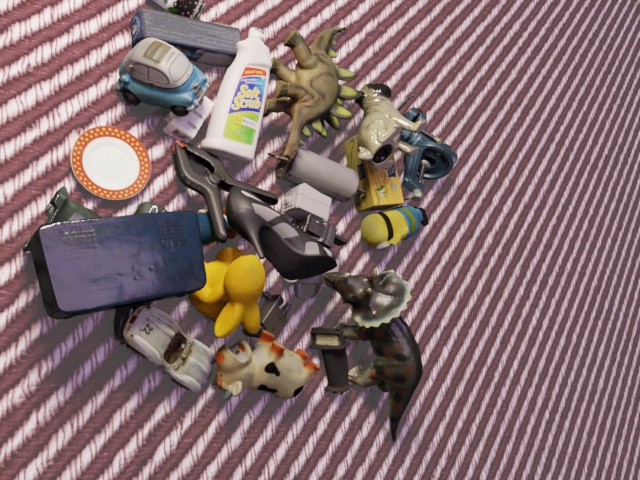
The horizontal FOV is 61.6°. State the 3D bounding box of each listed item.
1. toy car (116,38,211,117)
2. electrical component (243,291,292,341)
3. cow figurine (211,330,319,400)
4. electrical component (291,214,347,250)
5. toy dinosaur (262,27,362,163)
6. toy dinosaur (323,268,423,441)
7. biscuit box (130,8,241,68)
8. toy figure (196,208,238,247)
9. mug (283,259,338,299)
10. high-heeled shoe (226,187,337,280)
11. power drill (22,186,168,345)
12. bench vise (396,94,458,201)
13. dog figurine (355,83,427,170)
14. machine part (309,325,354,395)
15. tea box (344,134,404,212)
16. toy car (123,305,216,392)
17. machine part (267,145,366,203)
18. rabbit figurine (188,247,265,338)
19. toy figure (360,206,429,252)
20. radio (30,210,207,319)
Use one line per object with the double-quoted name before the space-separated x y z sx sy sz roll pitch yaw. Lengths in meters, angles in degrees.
"toy car" -0.275 -0.286 0.920 0.162 0.102 0.109 22 65 10
"electrical component" -0.102 0.144 1.018 0.102 0.045 0.078 -60 143 -27
"cow figurine" -0.107 0.232 0.960 0.194 0.086 0.127 35 85 -39
"electrical component" -0.002 -0.003 1.106 0.119 0.075 0.048 33 61 -29
"toy dinosaur" -0.012 -0.343 1.154 0.198 0.105 0.471 28 55 -27
"toy dinosaur" 0.139 0.222 1.083 0.131 0.192 0.404 -29 96 -35
"biscuit box" -0.251 -0.380 1.018 0.202 0.059 0.062 -2 81 -37
"toy figure" -0.182 -0.029 0.987 0.154 0.058 0.064 -15 124 -42
"mug" -0.014 0.065 1.078 0.107 0.081 0.109 11 73 -41
"high-heeled shoe" -0.067 -0.012 0.967 0.248 0.086 0.145 17 42 -54
"power drill" -0.345 0.025 0.842 0.207 0.086 0.232 27 67 -24
"bench vise" 0.234 -0.203 1.298 0.223 0.129 0.240 36 53 -27
"dog figurine" 0.111 -0.256 1.168 0.172 0.121 0.191 -18 55 -34
"machine part" 0.025 0.238 1.074 0.039 0.084 0.138 -27 106 -63
"tea box" 0.123 -0.154 1.236 0.098 0.068 0.169 -9 84 -36
"toy car" -0.237 0.179 0.871 0.201 0.056 0.073 55 51 -41
"machine part" -0.005 -0.139 1.134 0.243 0.079 0.079 17 69 -31
"rabbit figurine" -0.155 0.083 0.911 0.122 0.173 0.162 2 74 -40
"toy figure" 0.169 -0.035 1.236 0.180 0.082 0.089 -27 84 -33
"radio" -0.288 0.033 0.791 0.229 0.073 0.131 -9 83 -37
